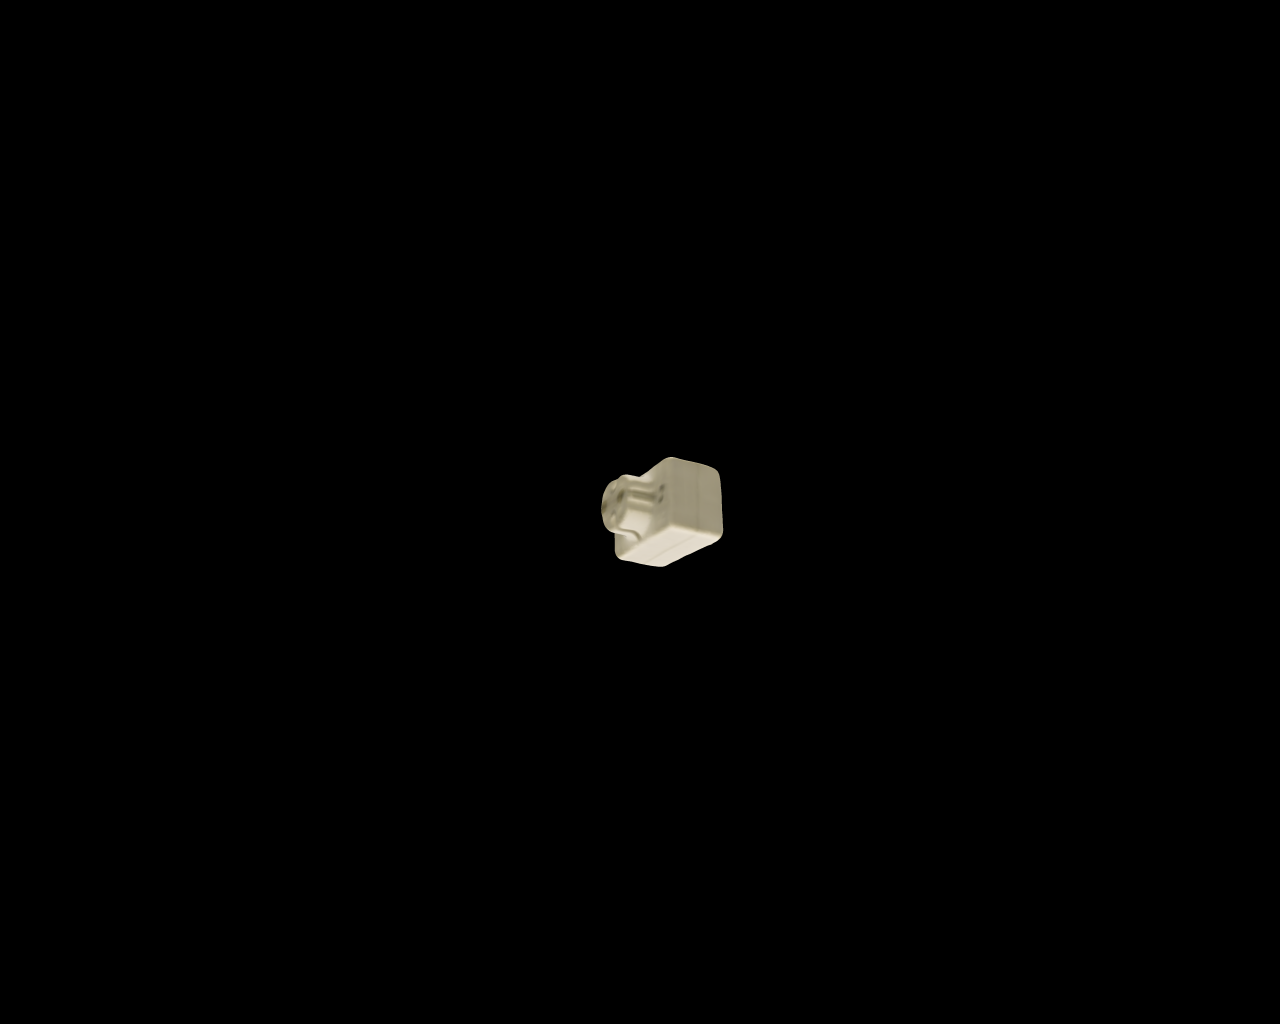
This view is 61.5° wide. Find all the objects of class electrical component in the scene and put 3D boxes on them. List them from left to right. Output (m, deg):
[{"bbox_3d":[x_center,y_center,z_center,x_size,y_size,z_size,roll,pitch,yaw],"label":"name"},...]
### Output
[{"bbox_3d":[0.001,-0.003,0.650,0.077,0.047,0.065,13,-26,-29],"label":"electrical component"}]
